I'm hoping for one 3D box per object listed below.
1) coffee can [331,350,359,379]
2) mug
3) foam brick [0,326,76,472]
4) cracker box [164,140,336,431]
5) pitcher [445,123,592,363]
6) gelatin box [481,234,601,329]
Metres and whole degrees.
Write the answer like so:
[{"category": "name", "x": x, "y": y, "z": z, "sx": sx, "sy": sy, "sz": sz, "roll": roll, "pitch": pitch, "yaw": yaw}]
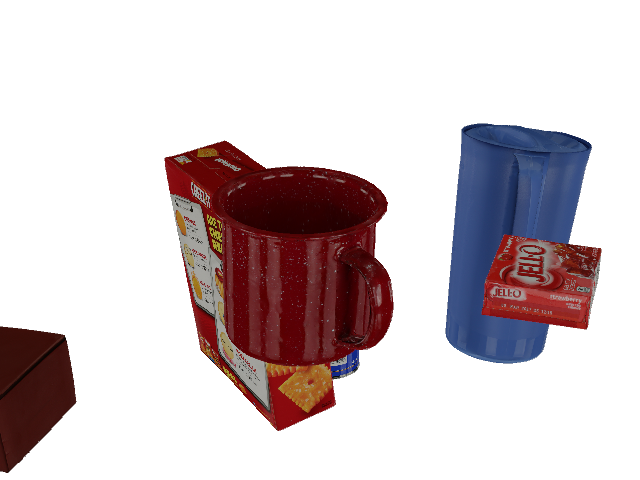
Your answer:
[{"category": "coffee can", "x": 0.005, "y": 0.111, "z": 1.508, "sx": 0.103, "sy": 0.140, "sz": 0.103, "roll": 0, "pitch": 19, "yaw": 0}, {"category": "mug", "x": -0.004, "y": 0.018, "z": 0.570, "sx": 0.093, "sy": 0.081, "sz": 0.117, "roll": -20, "pitch": 33, "yaw": -37}, {"category": "foam brick", "x": -0.197, "y": 0.096, "z": 0.664, "sx": 0.053, "sy": 0.051, "sz": 0.078, "roll": 7, "pitch": 29, "yaw": 21}, {"category": "cracker box", "x": -0.062, "y": 0.037, "z": 0.958, "sx": 0.072, "sy": 0.214, "sz": 0.164, "roll": -20, "pitch": 31, "yaw": -24}, {"category": "pitcher", "x": 0.199, "y": 0.005, "z": 1.122, "sx": 0.148, "sy": 0.243, "sz": 0.145, "roll": -9, "pitch": 22, "yaw": -40}, {"category": "gelatin box", "x": 0.159, "y": 0.028, "z": 0.763, "sx": 0.073, "sy": 0.030, "sz": 0.089, "roll": 9, "pitch": 24, "yaw": 17}]
